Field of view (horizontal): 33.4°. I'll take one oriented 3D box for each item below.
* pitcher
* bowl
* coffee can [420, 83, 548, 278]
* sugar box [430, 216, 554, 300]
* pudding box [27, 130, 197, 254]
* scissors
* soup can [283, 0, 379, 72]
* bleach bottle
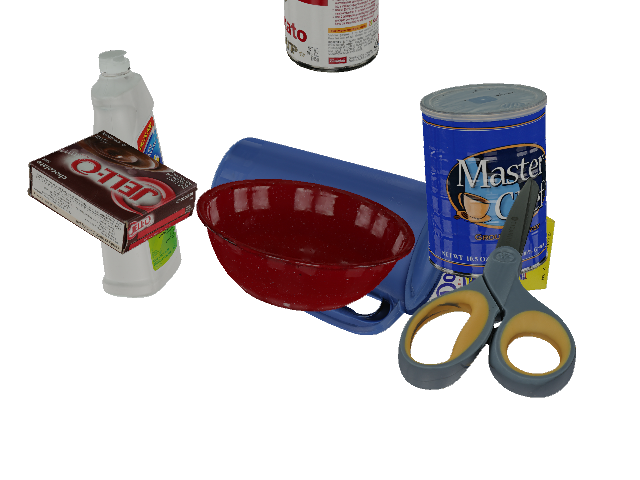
[{"bbox_3d":[0.007,-0.014,1.093,0.243,0.145,0.149,19,25,21],"label":"pitcher"},{"bbox_3d":[-0.014,0.008,0.788,0.162,0.055,0.162,9,22,-4],"label":"bowl"},{"bbox_3d":[0.139,-0.052,0.897,0.103,0.140,0.103,-5,21,2],"label":"coffee can"},{"bbox_3d":[0.193,0.018,1.287,0.176,0.093,0.048,-6,21,-22],"label":"sugar box"},{"bbox_3d":[-0.176,-0.043,0.901,0.114,0.039,0.089,28,35,22],"label":"pudding box"},{"bbox_3d":[0.115,0.023,0.582,0.096,0.016,0.201,20,40,29],"label":"scissors"},{"bbox_3d":[0.008,-0.175,0.724,0.068,0.102,0.068,-1,39,0],"label":"soup can"},{"bbox_3d":[-0.203,-0.072,1.125,0.068,0.251,0.102,3,26,17],"label":"bleach bottle"}]
